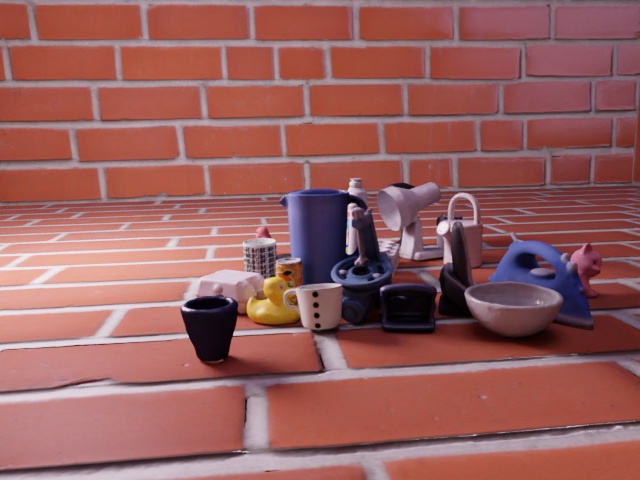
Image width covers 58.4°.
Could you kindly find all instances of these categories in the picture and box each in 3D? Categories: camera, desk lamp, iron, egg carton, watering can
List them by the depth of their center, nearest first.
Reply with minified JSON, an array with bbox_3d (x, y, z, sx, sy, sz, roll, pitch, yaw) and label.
[{"bbox_3d":[0.448,0.070,1.135,0.119,0.141,0.257,-5,11,-18],"label":"iron"},{"bbox_3d":[-0.185,0.107,1.204,0.149,0.069,0.107,4,12,27],"label":"egg carton"},{"bbox_3d":[0.378,-0.027,1.519,0.100,0.194,0.173,4,12,26],"label":"watering can"},{"bbox_3d":[0.266,-0.053,1.620,0.204,0.213,0.117,-6,12,-23],"label":"desk lamp"},{"bbox_3d":[0.428,-0.027,1.767,0.136,0.101,0.143,1,11,12],"label":"camera"}]

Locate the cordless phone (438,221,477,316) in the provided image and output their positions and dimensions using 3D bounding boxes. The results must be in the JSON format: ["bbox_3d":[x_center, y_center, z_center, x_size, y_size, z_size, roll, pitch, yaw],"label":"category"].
[{"bbox_3d":[0.286,0.048,1.152,0.094,0.185,0.148,1,11,10],"label":"cordless phone"}]

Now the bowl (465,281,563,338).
[{"bbox_3d":[0.340,0.129,1.016,0.167,0.075,0.167,-1,11,0],"label":"bowl"}]

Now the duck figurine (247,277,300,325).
[{"bbox_3d":[-0.091,0.114,1.112,0.104,0.086,0.077,1,11,10],"label":"duck figurine"}]

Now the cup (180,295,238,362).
[{"bbox_3d":[-0.176,0.144,0.939,0.091,0.095,0.118,-1,11,3],"label":"cup"}]

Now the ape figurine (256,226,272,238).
[{"bbox_3d":[-0.167,0.005,1.687,0.076,0.092,0.078,2,11,16],"label":"ape figurine"}]

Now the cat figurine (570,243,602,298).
[{"bbox_3d":[0.553,0.062,1.231,0.128,0.118,0.067,-5,11,-18],"label":"cat figurine"}]

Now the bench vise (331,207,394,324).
[{"bbox_3d":[0.086,0.036,1.143,0.121,0.220,0.207,0,11,7],"label":"bench vise"}]

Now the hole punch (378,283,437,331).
[{"bbox_3d":[0.161,0.115,1.067,0.108,0.091,0.101,0,11,6],"label":"hole punch"}]

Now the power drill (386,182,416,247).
[{"bbox_3d":[0.259,-0.075,1.750,0.075,0.208,0.230,5,12,29],"label":"power drill"}]
